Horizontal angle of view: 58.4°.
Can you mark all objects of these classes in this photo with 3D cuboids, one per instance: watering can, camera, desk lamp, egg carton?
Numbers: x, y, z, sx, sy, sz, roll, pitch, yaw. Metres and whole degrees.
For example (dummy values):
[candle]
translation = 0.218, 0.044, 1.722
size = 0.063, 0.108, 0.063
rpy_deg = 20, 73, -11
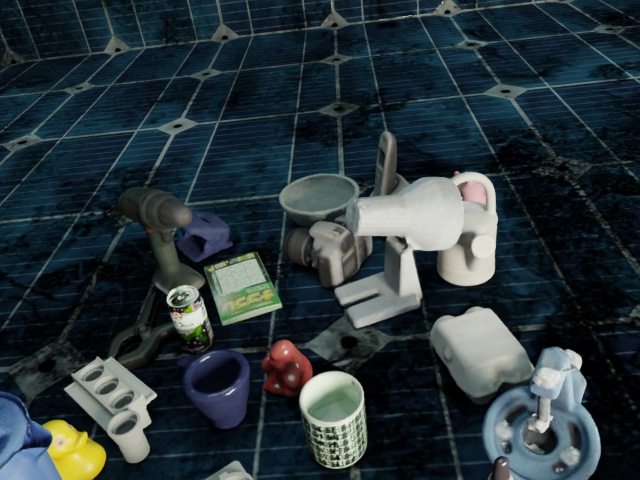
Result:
[watering can]
translation = 0.254, -0.023, 0.970
size = 0.101, 0.194, 0.172
rpy_deg = -20, 36, -18
[camera]
translation = 0.010, 0.004, 1.064
size = 0.136, 0.101, 0.143
rpy_deg = 15, 40, 30
[desk lamp]
translation = 0.124, 0.011, 0.929
size = 0.203, 0.214, 0.117
rpy_deg = -18, 35, -14
[egg carton]
translation = 0.225, 0.161, 0.817
size = 0.107, 0.069, 0.150
rpy_deg = -15, 35, -11

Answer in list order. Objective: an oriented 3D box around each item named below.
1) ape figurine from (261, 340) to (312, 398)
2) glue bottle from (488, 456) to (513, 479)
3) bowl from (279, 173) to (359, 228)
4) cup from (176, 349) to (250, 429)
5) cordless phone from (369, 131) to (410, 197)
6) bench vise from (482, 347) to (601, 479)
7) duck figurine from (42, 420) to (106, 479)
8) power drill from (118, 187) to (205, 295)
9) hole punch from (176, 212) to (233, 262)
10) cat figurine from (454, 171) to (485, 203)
[ape figurine]
translation = -0.050, 0.180, 0.823
size = 0.076, 0.092, 0.077
rpy_deg = -17, 35, -13
[glue bottle]
translation = 0.178, 0.272, 0.570
size = 0.078, 0.173, 0.037
rpy_deg = -5, 34, 4
[bowl]
translation = 0.002, -0.070, 1.198
size = 0.167, 0.075, 0.167
rpy_deg = -5, 34, 4
[cup]
translation = -0.147, 0.211, 0.795
size = 0.117, 0.095, 0.092
rpy_deg = 14, 39, 29
[cordless phone]
translation = 0.143, -0.110, 1.129
size = 0.094, 0.185, 0.147
rpy_deg = -16, 35, -11
[bench vise]
translation = 0.248, 0.181, 0.648
size = 0.121, 0.220, 0.207
rpy_deg = 3, 35, 16
[duck figurine]
translation = -0.344, 0.272, 0.751
size = 0.104, 0.086, 0.077
rpy_deg = -2, 34, 8
[power drill]
translation = -0.278, -0.002, 1.033
size = 0.076, 0.209, 0.228
rpy_deg = -33, 41, -32
[hole punch]
translation = -0.243, -0.024, 1.165
size = 0.101, 0.091, 0.108
rpy_deg = -28, 39, -28
[cat figurine]
translation = 0.293, -0.090, 1.130
size = 0.067, 0.118, 0.127
rpy_deg = -12, 34, -6
